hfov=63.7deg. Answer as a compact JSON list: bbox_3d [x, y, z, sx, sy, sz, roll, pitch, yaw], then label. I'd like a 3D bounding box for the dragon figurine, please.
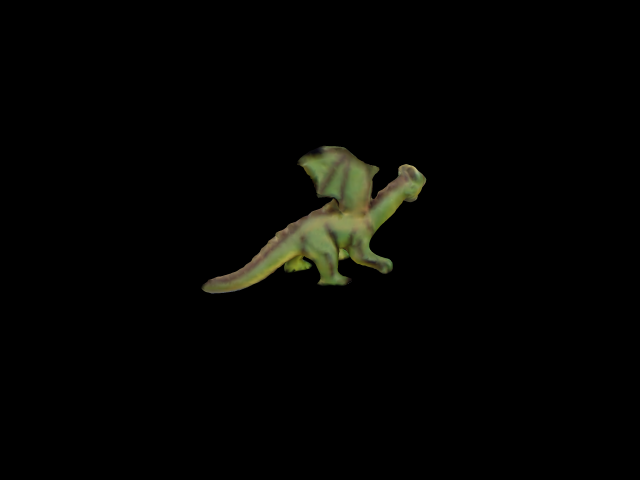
[{"bbox_3d":[0.003,-0.043,0.850,0.412,0.238,0.124,-11,29,-20],"label":"dragon figurine"}]
